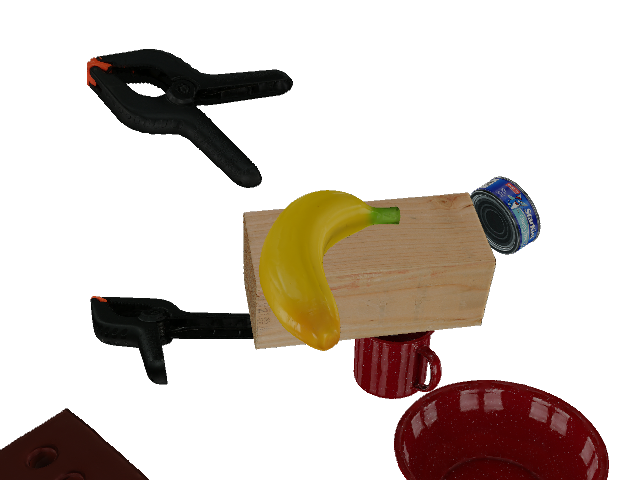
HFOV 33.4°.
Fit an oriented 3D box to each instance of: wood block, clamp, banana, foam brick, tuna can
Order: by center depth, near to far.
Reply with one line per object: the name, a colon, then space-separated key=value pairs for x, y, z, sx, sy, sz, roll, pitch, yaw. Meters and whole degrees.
foam brick: x=-0.109 y=0.126 z=0.482 sx=0.052 sy=0.051 sz=0.078 roll=-32 pitch=45 yaw=-33
banana: x=-0.002 y=0.007 z=0.641 sx=0.070 sy=0.037 sz=0.197 roll=4 pitch=24 yaw=14
clamp: x=-0.107 y=-0.122 z=0.893 sx=0.171 sy=0.120 sz=0.039 roll=26 pitch=-39 yaw=-1
wood block: x=0.038 y=0.027 z=0.950 sx=0.206 sy=0.090 sz=0.091 roll=-5 pitch=45 yaw=-9
clamp: x=-0.172 y=0.093 z=1.091 sx=0.210 sy=0.036 sz=0.164 roll=10 pitch=19 yaw=33
tuna can: x=0.208 y=-0.028 z=1.219 sx=0.033 sy=0.086 sz=0.086 roll=-31 pitch=13 yaw=-22

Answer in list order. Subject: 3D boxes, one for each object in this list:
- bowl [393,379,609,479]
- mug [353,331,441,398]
bowl: x=0.136 y=0.178 z=0.824 sx=0.162 sy=0.055 sz=0.162 roll=0 pitch=32 yaw=0
mug: x=0.087 y=0.124 z=1.169 sx=0.093 sy=0.081 sz=0.117 roll=-24 pitch=39 yaw=-37
